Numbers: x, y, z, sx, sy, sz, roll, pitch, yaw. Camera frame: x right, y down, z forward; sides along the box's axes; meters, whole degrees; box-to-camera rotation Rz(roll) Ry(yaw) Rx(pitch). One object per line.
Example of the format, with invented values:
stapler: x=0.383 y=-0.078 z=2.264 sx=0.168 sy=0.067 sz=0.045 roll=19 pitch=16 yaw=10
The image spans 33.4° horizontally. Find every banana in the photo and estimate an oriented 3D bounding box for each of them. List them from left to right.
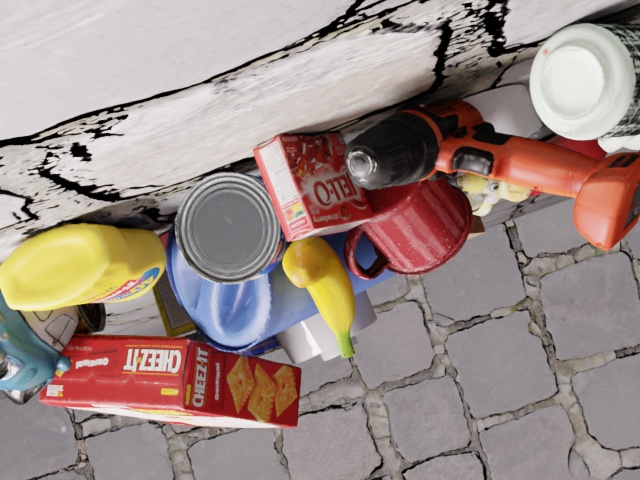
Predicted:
banana: x=0.003 y=0.033 z=0.847 sx=0.037 sy=0.070 sz=0.197 roll=-24 pitch=154 yaw=4

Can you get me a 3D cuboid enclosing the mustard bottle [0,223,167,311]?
mustard bottle: x=-0.181 y=0.023 z=0.888 sx=0.096 sy=0.058 sz=0.191 roll=-25 pitch=174 yaw=10

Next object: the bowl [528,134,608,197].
bowl: x=0.251 y=-0.090 z=1.150 sx=0.162 sy=0.055 sz=0.162 roll=-25 pitch=-176 yaw=2

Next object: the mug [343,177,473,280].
mug: x=0.060 y=-0.021 z=0.879 sx=0.117 sy=0.093 sz=0.081 roll=-50 pitch=135 yaw=-6

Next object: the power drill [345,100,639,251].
power drill: x=0.128 y=-0.051 z=0.752 sx=0.188 sy=0.057 sz=0.184 roll=21 pitch=-155 yaw=24

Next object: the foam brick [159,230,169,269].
foam brick: x=-0.108 y=0.008 z=1.032 sx=0.078 sy=0.051 sz=0.053 roll=-14 pitch=172 yaw=-44

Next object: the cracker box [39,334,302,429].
cracker box: x=-0.138 y=0.140 z=1.043 sx=0.164 sy=0.072 sz=0.213 roll=-2 pitch=165 yaw=27

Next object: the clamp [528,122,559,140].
clamp: x=0.222 y=-0.116 z=0.989 sx=0.164 sy=0.036 sz=0.210 roll=-25 pitch=-178 yaw=-32

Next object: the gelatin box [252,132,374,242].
gelatin box: x=-0.003 y=-0.041 z=0.790 sx=0.030 sy=0.073 sz=0.089 roll=-25 pitch=172 yaw=33

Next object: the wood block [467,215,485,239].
wood block: x=0.076 y=-0.015 z=1.258 sx=0.206 sy=0.090 sz=0.090 roll=-21 pitch=174 yaw=25

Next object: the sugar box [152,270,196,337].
sugar box: x=-0.089 y=0.031 z=1.118 sx=0.176 sy=0.093 sz=0.048 roll=-18 pitch=177 yaw=-5

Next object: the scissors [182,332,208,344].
scissors: x=-0.121 y=0.102 z=1.141 sx=0.202 sy=0.016 sz=0.096 roll=-20 pitch=178 yaw=40

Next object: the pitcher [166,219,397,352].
pitcher: x=-0.006 y=0.001 z=0.981 sx=0.149 sy=0.145 sz=0.242 roll=12 pitch=-159 yaw=42

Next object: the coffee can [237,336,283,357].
coffee can: x=-0.066 y=0.060 z=1.232 sx=0.103 sy=0.140 sz=0.103 roll=-19 pitch=175 yaw=-2

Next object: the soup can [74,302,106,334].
soup can: x=-0.269 y=0.073 z=1.039 sx=0.102 sy=0.068 sz=0.068 roll=-19 pitch=175 yaw=7

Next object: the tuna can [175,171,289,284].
tuna can: x=-0.066 y=-0.009 z=0.822 sx=0.086 sy=0.086 sz=0.033 roll=-21 pitch=176 yaw=16
